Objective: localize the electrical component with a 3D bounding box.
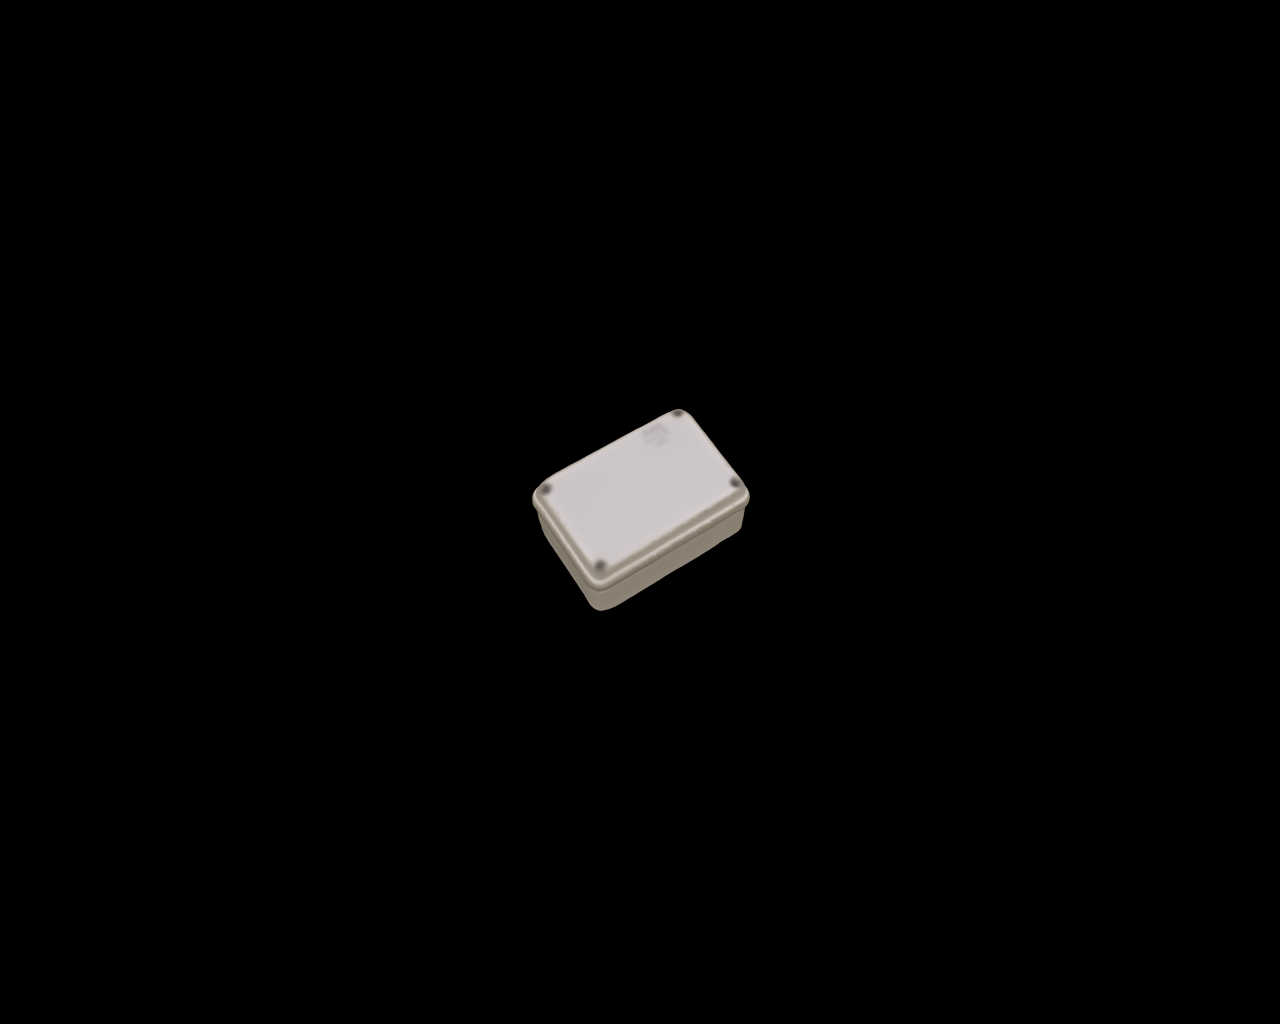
[{"bbox_3d":[0.001,-0.003,0.650,0.113,0.078,0.057,-30,-23,-14],"label":"electrical component"}]
